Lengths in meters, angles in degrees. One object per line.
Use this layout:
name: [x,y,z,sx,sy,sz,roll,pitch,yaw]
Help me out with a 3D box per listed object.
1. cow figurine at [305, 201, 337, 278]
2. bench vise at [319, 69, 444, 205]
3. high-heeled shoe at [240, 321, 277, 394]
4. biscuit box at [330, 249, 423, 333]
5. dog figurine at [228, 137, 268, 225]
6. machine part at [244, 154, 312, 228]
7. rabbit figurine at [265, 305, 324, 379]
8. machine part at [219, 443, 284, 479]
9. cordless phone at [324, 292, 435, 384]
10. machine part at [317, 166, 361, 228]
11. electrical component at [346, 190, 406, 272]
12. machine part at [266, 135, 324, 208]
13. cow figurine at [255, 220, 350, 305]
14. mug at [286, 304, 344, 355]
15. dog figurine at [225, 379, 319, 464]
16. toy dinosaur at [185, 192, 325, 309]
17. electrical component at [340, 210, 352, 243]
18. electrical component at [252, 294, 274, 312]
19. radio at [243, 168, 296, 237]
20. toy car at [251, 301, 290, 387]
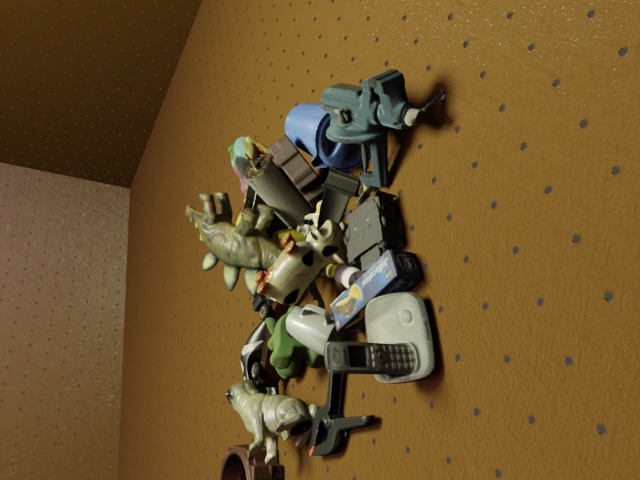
cow figurine: [-0.001,-0.004,1.177,0.098,0.068,0.167,179,99,-66]
bench vise: [0.101,-0.192,0.995,0.224,0.129,0.240,14,128,31]
high-heeled shoe: [-0.133,0.324,1.282,0.145,0.086,0.248,-150,65,-62]
biscuit box: [0.098,0.096,0.971,0.202,0.063,0.059,-51,41,41]
dog figurine: [-0.188,-0.145,1.454,0.109,0.191,0.219,-4,62,54]
machine part: [-0.095,-0.109,1.232,0.079,0.243,0.079,-27,36,22]
rabbit figurine: [-0.072,0.233,1.176,0.170,0.121,0.159,110,146,-47]
machine part: [-0.166,0.585,1.250,0.201,0.087,0.201,-23,60,55]
cordless phone: [0.084,0.153,0.852,0.088,0.184,0.146,-45,43,52]
machine part: [0.032,-0.073,1.093,0.039,0.084,0.138,-95,26,-78]
electrical component: [0.102,-0.008,1.006,0.115,0.058,0.134,-43,44,50]
machine part: [-0.045,-0.148,1.191,0.056,0.179,0.180,-38,37,2]
cow figurine: [-0.024,0.045,1.052,0.195,0.127,0.086,-53,27,7]
mug: [-0.015,0.169,1.065,0.081,0.107,0.109,-54,-30,-34]
dog figurine: [-0.105,0.353,1.161,0.191,0.172,0.121,56,168,45]
toy dinosaur: [-0.161,0.016,1.207,0.472,0.105,0.198,24,113,36]
electrical component: [0.066,-0.013,1.106,0.063,0.021,0.094,-56,36,35]
electrical component: [-0.127,0.156,1.341,0.047,0.075,0.119,-56,39,35]
radio: [-0.120,-0.075,1.345,0.073,0.131,0.229,18,96,61]
toy car: [-0.107,0.242,1.259,0.053,0.089,0.202,6,88,63]
